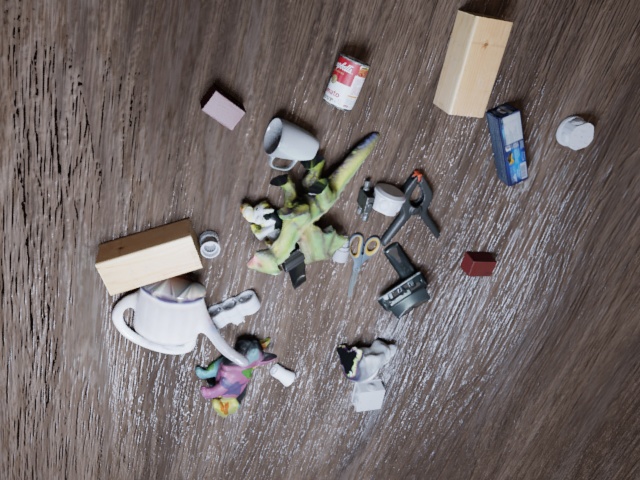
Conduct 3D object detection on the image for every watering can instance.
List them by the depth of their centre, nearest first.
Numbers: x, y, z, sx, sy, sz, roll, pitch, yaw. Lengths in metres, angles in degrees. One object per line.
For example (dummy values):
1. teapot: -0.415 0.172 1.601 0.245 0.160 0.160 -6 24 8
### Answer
1. watering can: -0.321 0.189 1.235 0.347 0.106 0.220 15 117 -5

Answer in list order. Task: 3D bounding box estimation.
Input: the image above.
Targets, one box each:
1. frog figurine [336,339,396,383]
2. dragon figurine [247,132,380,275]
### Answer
1. frog figurine: 0.144 0.352 1.493 0.159 0.125 0.135 9 150 -32
2. dragon figurine: 0.004 -0.060 1.193 0.414 0.124 0.237 -33 134 -19
